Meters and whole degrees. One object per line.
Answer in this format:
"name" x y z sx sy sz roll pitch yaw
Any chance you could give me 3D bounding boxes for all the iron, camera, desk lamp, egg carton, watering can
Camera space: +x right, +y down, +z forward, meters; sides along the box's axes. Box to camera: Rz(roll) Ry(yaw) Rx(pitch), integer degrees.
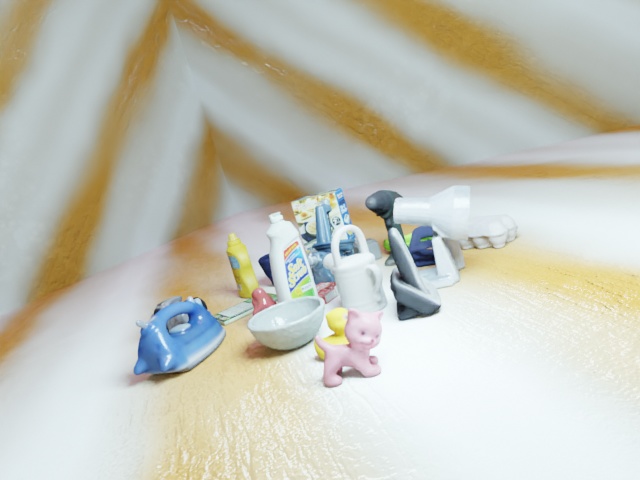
"iron" -0.308 0.199 1.279 0.118 0.141 0.259 -11 12 28
"camera" -0.352 0.192 1.496 0.142 0.101 0.137 -9 13 36
"desk lamp" 0.255 -0.005 1.278 0.203 0.214 0.118 -14 11 15
"egg carton" 0.430 -0.021 1.483 0.107 0.069 0.149 -26 14 -40
"watering can" 0.070 0.063 1.260 0.172 0.194 0.101 -9 13 35

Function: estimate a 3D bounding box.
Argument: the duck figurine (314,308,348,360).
"duck figurine" 0.035 0.170 1.061 0.104 0.086 0.077 -16 11 3

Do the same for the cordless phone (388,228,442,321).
"cordless phone" 0.179 0.055 1.162 0.094 0.185 0.147 -15 11 6

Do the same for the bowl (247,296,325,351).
"bowl" -0.061 0.181 1.181 0.167 0.075 0.167 -16 11 3

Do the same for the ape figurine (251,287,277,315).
"ape figurine" -0.137 0.157 1.372 0.076 0.092 0.078 -8 14 38

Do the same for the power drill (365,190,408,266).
"power drill" 0.194 -0.042 1.571 0.075 0.208 0.230 -12 12 24

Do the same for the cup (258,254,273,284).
"cup" -0.131 0.086 1.717 0.092 0.095 0.117 -18 11 -5

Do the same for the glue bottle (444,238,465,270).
"glue bottle" 0.295 -0.013 1.367 0.037 0.173 0.078 -22 12 -25

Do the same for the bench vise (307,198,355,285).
"bench vise" 0.026 0.003 1.566 0.121 0.220 0.207 -14 11 15

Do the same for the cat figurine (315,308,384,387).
"cat figurine" 0.054 0.168 0.955 0.127 0.118 0.067 -16 11 2

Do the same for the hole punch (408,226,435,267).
"hole punch" 0.287 0.011 1.480 0.108 0.091 0.101 -11 12 28
